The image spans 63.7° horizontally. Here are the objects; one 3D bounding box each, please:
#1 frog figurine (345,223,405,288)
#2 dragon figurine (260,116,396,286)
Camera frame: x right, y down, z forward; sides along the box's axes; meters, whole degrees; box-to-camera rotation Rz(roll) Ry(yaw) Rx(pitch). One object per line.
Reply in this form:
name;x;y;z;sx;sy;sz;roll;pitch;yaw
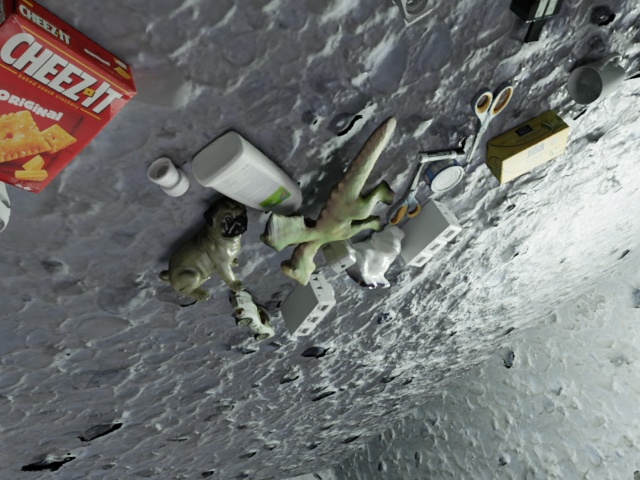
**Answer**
frog figurine;0.132;0.031;1.260;0.137;0.123;0.159;12;94;-33
dragon figurine;0.003;-0.049;0.965;0.245;0.124;0.400;-27;150;-26
